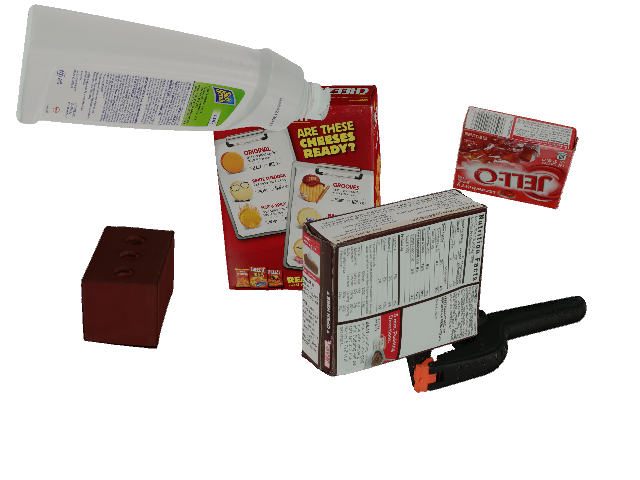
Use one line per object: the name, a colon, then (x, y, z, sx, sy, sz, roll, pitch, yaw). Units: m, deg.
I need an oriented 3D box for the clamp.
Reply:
clamp: (0.132, 0.078, 1.003, 0.165, 0.036, 0.209, 19, 32, 34)

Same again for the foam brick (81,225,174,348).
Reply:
foam brick: (-0.134, 0.032, 0.751, 0.053, 0.051, 0.078, 5, 30, -1)

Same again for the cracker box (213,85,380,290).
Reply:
cracker box: (-0.020, -0.053, 1.118, 0.164, 0.214, 0.072, 1, 28, 7)

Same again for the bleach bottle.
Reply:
bleach bottle: (-0.117, -0.127, 0.882, 0.250, 0.068, 0.103, 7, -31, -16)

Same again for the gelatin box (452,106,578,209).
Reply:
gelatin box: (0.156, -0.065, 0.859, 0.089, 0.030, 0.073, 13, -35, 9)

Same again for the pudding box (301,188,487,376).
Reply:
pudding box: (0.044, 0.024, 0.638, 0.113, 0.090, 0.039, -14, 27, -29)
